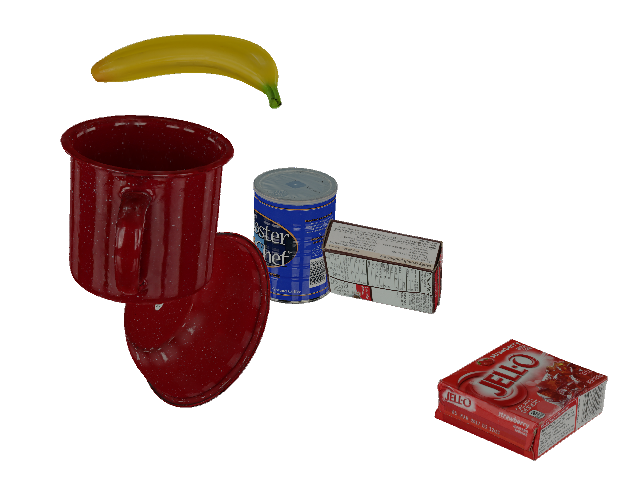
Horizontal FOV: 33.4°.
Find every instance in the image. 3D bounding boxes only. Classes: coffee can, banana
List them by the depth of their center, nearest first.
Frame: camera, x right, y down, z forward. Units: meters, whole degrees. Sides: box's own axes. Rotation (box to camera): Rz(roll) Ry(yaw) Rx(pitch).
[{"bbox_3d":[-0.120,-0.168,1.011,0.198,0.037,0.069,9,45,19],"label":"banana"},{"bbox_3d":[-0.033,-0.007,1.324,0.103,0.140,0.103,2,26,-1],"label":"coffee can"}]

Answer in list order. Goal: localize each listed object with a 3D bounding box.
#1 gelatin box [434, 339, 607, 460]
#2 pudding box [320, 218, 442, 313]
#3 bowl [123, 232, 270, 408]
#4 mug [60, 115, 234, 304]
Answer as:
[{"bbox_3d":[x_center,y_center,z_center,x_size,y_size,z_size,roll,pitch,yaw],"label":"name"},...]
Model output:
[{"bbox_3d":[0.127,0.098,0.674,0.073,0.030,0.089,20,26,38],"label":"gelatin box"},{"bbox_3d":[0.061,0.026,1.030,0.113,0.039,0.090,10,-30,11],"label":"pudding box"},{"bbox_3d":[-0.119,0.060,0.920,0.162,0.162,0.055,0,-20,44],"label":"bowl"},{"bbox_3d":[-0.097,-0.012,0.584,0.093,0.081,0.117,4,24,-6],"label":"mug"}]
